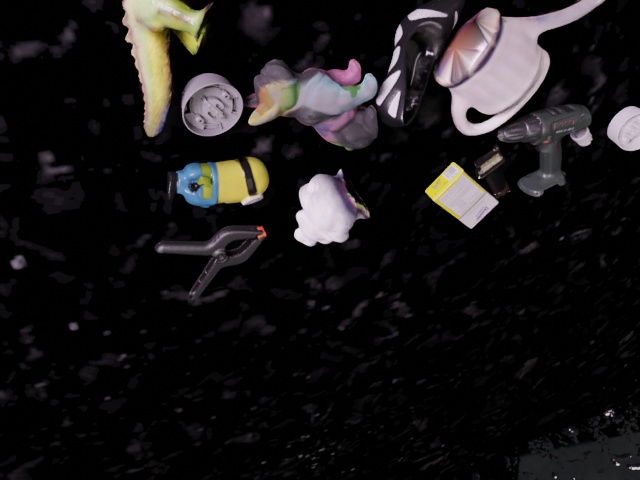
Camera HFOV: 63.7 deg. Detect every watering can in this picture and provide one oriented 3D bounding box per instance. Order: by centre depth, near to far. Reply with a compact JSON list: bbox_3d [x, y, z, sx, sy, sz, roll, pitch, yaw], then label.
[{"bbox_3d":[0.353,-0.350,0.948,0.223,0.106,0.342,19,119,-36],"label":"watering can"}]

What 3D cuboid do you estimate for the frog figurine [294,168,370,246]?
[{"bbox_3d":[0.003,-0.052,1.025,0.158,0.124,0.136,-34,101,16],"label":"frog figurine"}]

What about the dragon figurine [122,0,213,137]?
[{"bbox_3d":[-0.255,-0.346,0.685,0.241,0.125,0.404,25,116,-19],"label":"dragon figurine"}]
